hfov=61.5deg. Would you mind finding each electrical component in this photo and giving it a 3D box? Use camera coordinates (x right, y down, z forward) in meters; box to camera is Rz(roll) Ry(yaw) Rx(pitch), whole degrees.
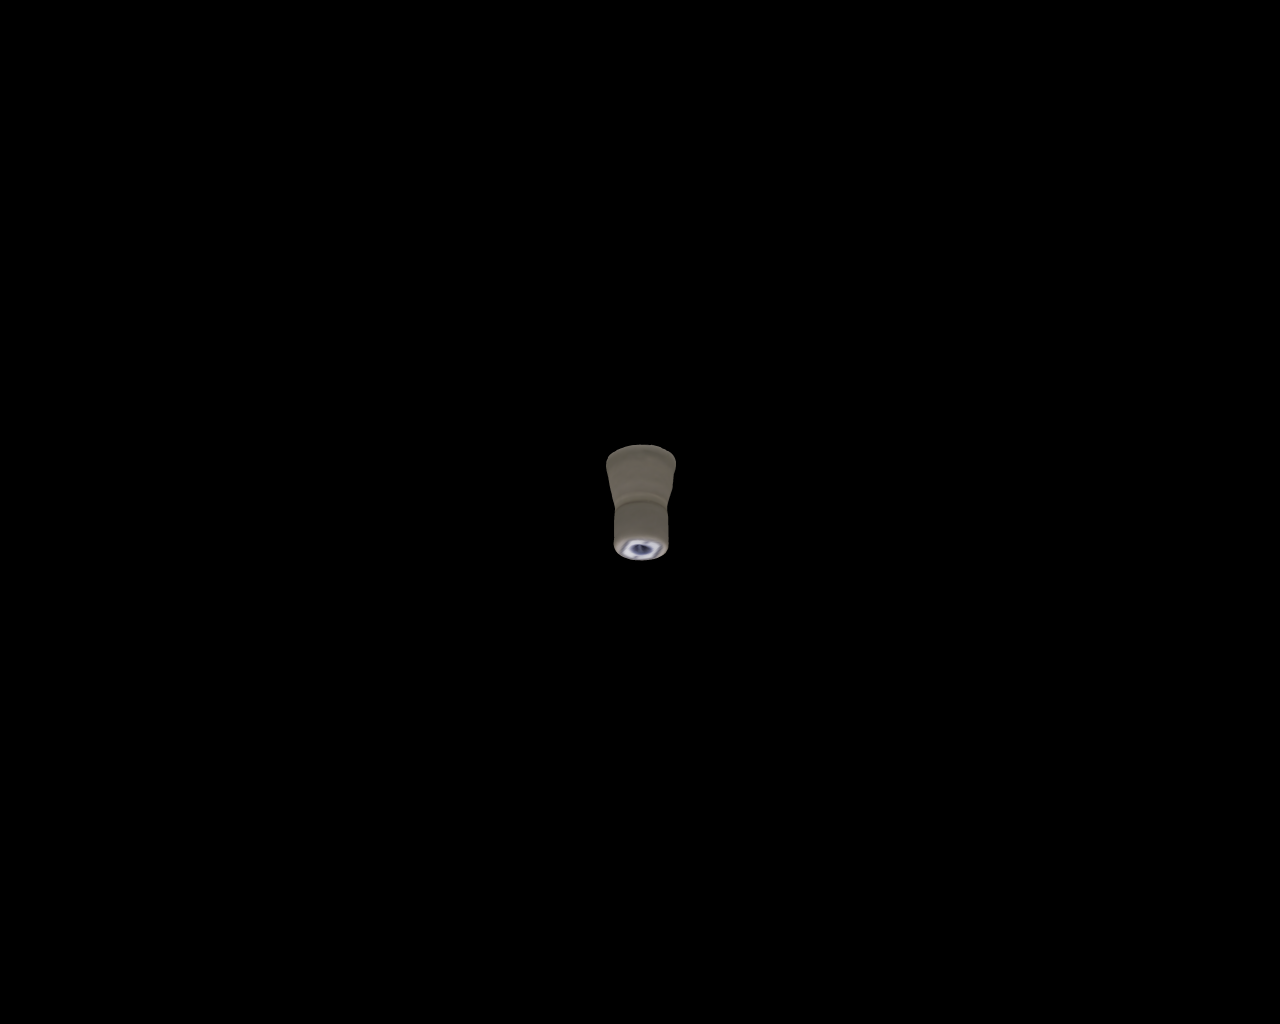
[{"bbox_3d":[0.001,-0.003,0.650,0.044,0.065,0.044,0,-30,0],"label":"electrical component"}]
